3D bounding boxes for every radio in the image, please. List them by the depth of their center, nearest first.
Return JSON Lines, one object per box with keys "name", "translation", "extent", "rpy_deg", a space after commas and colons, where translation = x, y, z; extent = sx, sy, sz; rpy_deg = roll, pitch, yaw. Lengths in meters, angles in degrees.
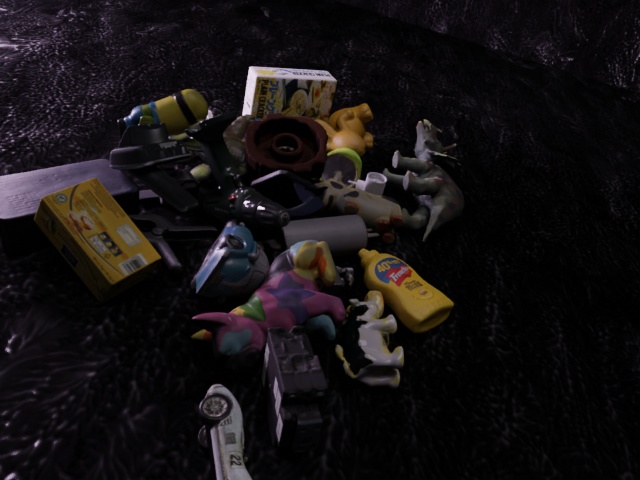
{"name": "radio", "translation": [-0.443, -0.066, 0.924], "extent": [0.229, 0.073, 0.131], "rpy_deg": [-20, 47, -41]}

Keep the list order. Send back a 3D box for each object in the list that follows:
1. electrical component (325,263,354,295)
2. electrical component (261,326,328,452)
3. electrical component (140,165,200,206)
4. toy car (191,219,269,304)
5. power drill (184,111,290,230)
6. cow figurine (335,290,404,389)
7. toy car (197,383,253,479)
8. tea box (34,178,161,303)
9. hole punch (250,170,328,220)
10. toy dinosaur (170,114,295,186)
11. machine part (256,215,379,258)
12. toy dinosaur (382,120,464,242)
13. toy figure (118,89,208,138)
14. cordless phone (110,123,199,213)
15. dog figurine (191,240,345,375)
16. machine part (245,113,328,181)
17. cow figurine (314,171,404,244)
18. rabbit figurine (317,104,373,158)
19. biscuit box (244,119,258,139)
{"name": "electrical component", "translation": [0.013, 0.064, 0.928], "extent": [0.102, 0.045, 0.078], "rpy_deg": [6, 38, -13]}
{"name": "electrical component", "translation": [-0.034, 0.193, 0.677], "extent": [0.058, 0.114, 0.134], "rpy_deg": [-3, 39, -16]}
{"name": "electrical component", "translation": [-0.302, -0.105, 1.047], "extent": [0.119, 0.047, 0.075], "rpy_deg": [-7, 40, -29]}
{"name": "toy car", "translation": [-0.135, 0.042, 0.872], "extent": [0.103, 0.109, 0.162], "rpy_deg": [35, 18, -12]}
{"name": "power drill", "translation": [-0.148, -0.117, 0.942], "extent": [0.086, 0.207, 0.232], "rpy_deg": [-34, 20, -32]}
{"name": "cow figurine", "translation": [0.067, 0.145, 0.822], "extent": [0.098, 0.068, 0.167], "rpy_deg": [1, 36, -8]}
{"name": "toy car", "translation": [-0.102, 0.255, 0.602], "extent": [0.056, 0.073, 0.202], "rpy_deg": [-3, 39, -18]}
{"name": "tea box", "translation": [-0.339, -0.001, 0.822], "extent": [0.169, 0.068, 0.098], "rpy_deg": [50, 42, 6]}
{"name": "hole punch", "translation": [-0.063, -0.064, 1.015], "extent": [0.115, 0.142, 0.092], "rpy_deg": [18, 64, -39]}
{"name": "toy dinosaur", "translation": [-0.213, -0.197, 1.159], "extent": [0.472, 0.104, 0.198], "rpy_deg": [29, 41, 27]}
{"name": "machine part", "translation": [-0.002, -0.003, 0.987], "extent": [0.243, 0.079, 0.079], "rpy_deg": [-7, 41, -25]}
{"name": "toy dinosaur", "translation": [0.254, -0.106, 1.194], "extent": [0.192, 0.131, 0.405], "rpy_deg": [5, 43, -12]}
{"name": "toy figure", "translation": [-0.314, -0.245, 1.081], "extent": [0.180, 0.089, 0.082], "rpy_deg": [-13, 48, -9]}
{"name": "cordless phone", "translation": [-0.274, -0.124, 0.988], "extent": [0.184, 0.088, 0.146], "rpy_deg": [40, 24, 7]}
{"name": "dog figurine", "translation": [-0.081, 0.095, 0.789], "extent": [0.219, 0.108, 0.191], "rpy_deg": [-5, 64, -19]}
{"name": "machine part", "translation": [-0.067, -0.179, 1.073], "extent": [0.179, 0.056, 0.179], "rpy_deg": [5, 51, -7]}
{"name": "cow figurine", "translation": [0.072, -0.074, 1.104], "extent": [0.195, 0.085, 0.127], "rpy_deg": [15, 34, -3]}
{"name": "rabbit figurine", "translation": [0.061, -0.258, 1.321], "extent": [0.162, 0.121, 0.173], "rpy_deg": [3, 37, -7]}
{"name": "biscuit box", "translation": [-0.113, -0.225, 1.262], "extent": [0.203, 0.062, 0.059], "rpy_deg": [28, 36, 18]}
